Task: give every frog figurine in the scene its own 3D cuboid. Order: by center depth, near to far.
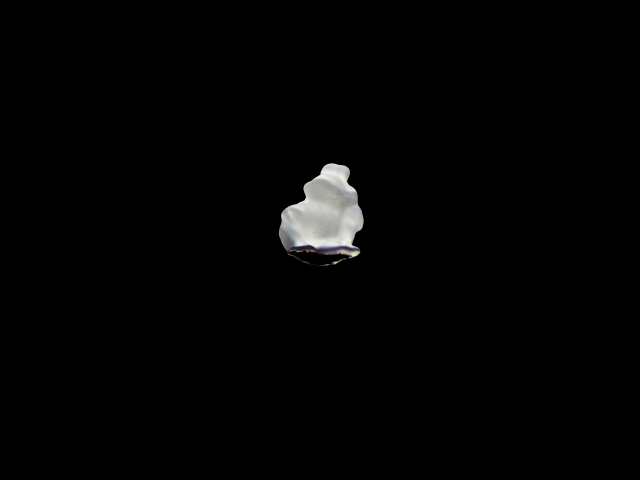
[{"bbox_3d":[0.003,-0.043,0.850,0.137,0.162,0.121,-3,-21,7],"label":"frog figurine"}]
